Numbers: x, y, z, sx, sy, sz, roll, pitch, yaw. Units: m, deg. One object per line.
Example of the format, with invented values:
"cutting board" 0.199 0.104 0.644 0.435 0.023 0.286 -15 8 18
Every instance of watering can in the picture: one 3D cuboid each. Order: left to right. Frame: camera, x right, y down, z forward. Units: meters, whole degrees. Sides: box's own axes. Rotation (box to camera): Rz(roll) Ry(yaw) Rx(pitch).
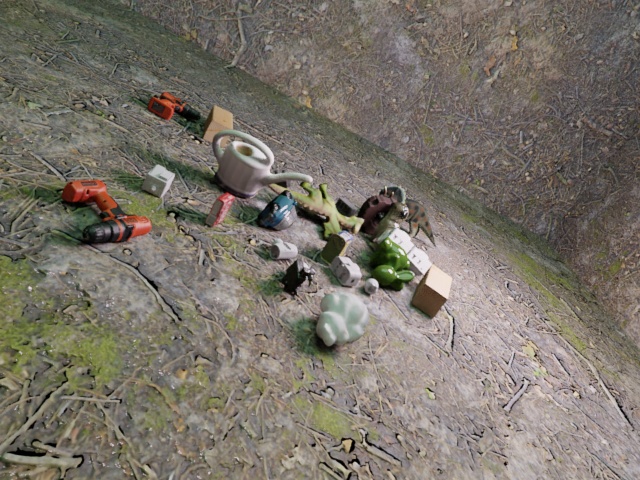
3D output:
"watering can" -0.212 -0.223 1.704 0.347 0.219 0.106 31 40 -4

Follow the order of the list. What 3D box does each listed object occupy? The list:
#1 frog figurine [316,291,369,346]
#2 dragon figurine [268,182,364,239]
"frog figurine" 0.048 0.195 1.289 0.139 0.121 0.159 59 18 15
"dragon figurine" 0.006 -0.094 1.860 0.410 0.120 0.247 4 42 -45
